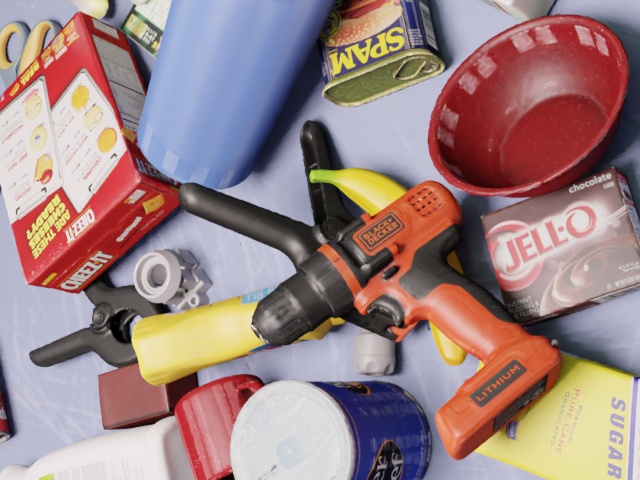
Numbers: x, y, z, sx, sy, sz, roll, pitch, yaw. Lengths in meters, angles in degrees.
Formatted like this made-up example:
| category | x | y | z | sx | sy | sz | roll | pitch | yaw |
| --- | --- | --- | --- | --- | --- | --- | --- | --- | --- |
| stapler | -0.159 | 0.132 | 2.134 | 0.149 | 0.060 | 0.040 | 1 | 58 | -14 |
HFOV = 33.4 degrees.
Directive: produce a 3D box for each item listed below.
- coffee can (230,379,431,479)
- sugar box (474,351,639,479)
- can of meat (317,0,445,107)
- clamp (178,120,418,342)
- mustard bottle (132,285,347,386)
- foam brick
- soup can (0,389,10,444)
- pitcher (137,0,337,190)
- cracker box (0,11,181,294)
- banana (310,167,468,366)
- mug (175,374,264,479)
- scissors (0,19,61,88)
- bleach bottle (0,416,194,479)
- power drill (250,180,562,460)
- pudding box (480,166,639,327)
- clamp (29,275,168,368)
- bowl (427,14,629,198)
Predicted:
| category | x | y | z | sx | sy | sz | roll | pitch | yaw |
| --- | --- | --- | --- | --- | --- | --- | --- | --- | --- |
| coffee can | 0.012 | 0.159 | 0.823 | 0.103 | 0.140 | 0.103 | -4 | 81 | 29 |
| sugar box | 0.196 | 0.135 | 0.776 | 0.176 | 0.048 | 0.093 | 16 | 91 | 32 |
| can of meat | 0.046 | -0.171 | 0.897 | 0.102 | 0.057 | 0.084 | -18 | 72 | 26 |
| clamp | -0.006 | 0.001 | 0.866 | 0.210 | 0.164 | 0.036 | 53 | 141 | 16 |
| mustard bottle | -0.055 | 0.069 | 0.893 | 0.191 | 0.096 | 0.058 | -16 | 87 | 2 |
| foam brick | -0.155 | 0.140 | 0.974 | 0.078 | 0.052 | 0.051 | -19 | 74 | 26 |
| soup can | -0.357 | 0.158 | 1.078 | 0.069 | 0.068 | 0.102 | -25 | 71 | 25 |
| pitcher | -0.070 | -0.171 | 0.895 | 0.145 | 0.149 | 0.243 | 40 | 127 | 18 |
| cracker box | -0.228 | -0.082 | 1.014 | 0.164 | 0.072 | 0.214 | -39 | 58 | 25 |
| banana | 0.072 | 0.009 | 0.858 | 0.069 | 0.037 | 0.198 | -32 | 71 | -15 |
| mug | -0.069 | 0.160 | 0.894 | 0.117 | 0.093 | 0.081 | -51 | 53 | 46 |
| scissors | -0.335 | -0.147 | 1.136 | 0.096 | 0.016 | 0.202 | 33 | 100 | 31 |
| bleach bottle | -0.221 | 0.227 | 0.991 | 0.251 | 0.068 | 0.102 | -12 | 89 | 30 |
| power drill | 0.066 | 0.064 | 0.774 | 0.184 | 0.057 | 0.188 | -36 | 65 | -9 |
| pudding box | 0.186 | 0.007 | 0.802 | 0.114 | 0.039 | 0.090 | -21 | 72 | 25 |
| clamp | -0.207 | 0.086 | 1.018 | 0.172 | 0.039 | 0.120 | 21 | 94 | 34 |
| bowl | 0.163 | -0.089 | 0.800 | 0.162 | 0.055 | 0.162 | -23 | 47 | 27 |
